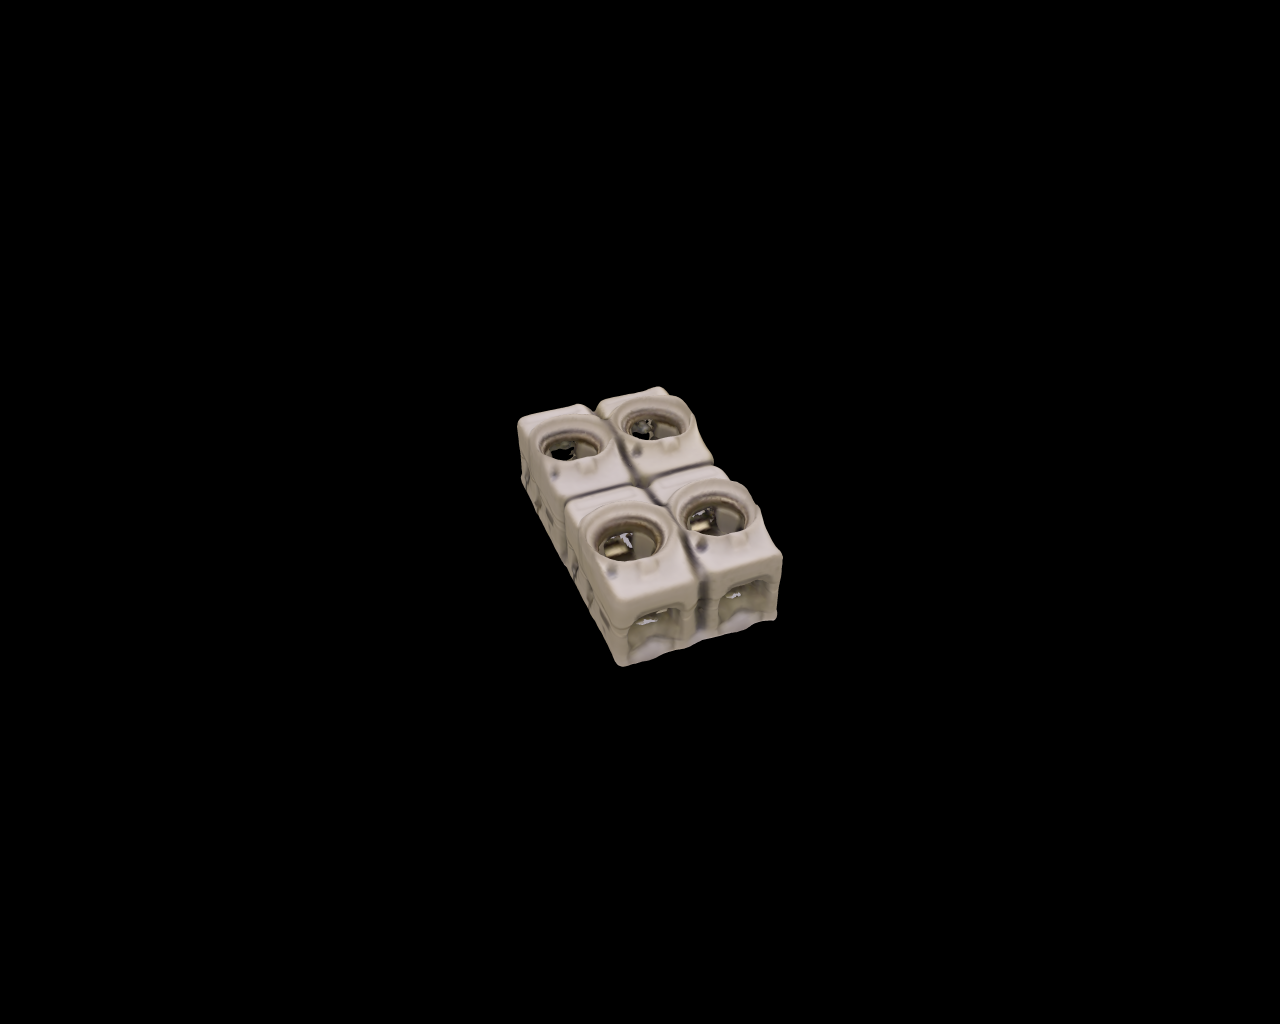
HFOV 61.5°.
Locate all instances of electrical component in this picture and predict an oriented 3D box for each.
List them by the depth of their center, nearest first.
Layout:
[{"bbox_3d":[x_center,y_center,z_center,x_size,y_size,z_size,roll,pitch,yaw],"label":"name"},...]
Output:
[{"bbox_3d":[0.001,-0.003,0.650,0.105,0.060,0.186,-14,42,-16],"label":"electrical component"}]
